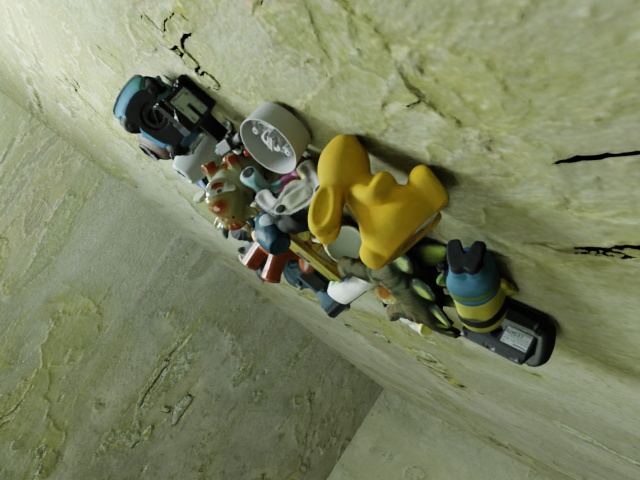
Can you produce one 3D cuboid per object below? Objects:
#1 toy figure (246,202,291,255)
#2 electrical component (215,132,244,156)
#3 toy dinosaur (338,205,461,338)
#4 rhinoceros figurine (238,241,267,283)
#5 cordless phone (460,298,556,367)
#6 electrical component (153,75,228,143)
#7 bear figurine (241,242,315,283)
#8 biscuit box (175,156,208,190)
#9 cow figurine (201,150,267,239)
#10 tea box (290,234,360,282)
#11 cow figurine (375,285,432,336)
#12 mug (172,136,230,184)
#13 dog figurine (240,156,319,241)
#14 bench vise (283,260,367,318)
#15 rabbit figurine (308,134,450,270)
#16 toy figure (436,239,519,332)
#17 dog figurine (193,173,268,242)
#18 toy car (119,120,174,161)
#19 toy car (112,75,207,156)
[{"bbox_3d":[-0.101,-0.032,0.986,0.064,0.057,0.155,11,-153,-38],"label":"toy figure"},{"bbox_3d":[-0.141,-0.168,0.912,0.094,0.063,0.021,-16,107,56],"label":"electrical component"},{"bbox_3d":[0.134,0.042,0.901,0.470,0.105,0.199,44,158,-30],"label":"toy dinosaur"},{"bbox_3d":[-0.150,0.042,1.294,0.112,0.073,0.190,46,166,-3],"label":"rhinoceros figurine"},{"bbox_3d":[0.328,0.163,0.911,0.147,0.088,0.184,24,174,37],"label":"cordless phone"},{"bbox_3d":[-0.213,-0.215,0.916,0.119,0.075,0.048,37,167,-22],"label":"electrical component"},{"bbox_3d":[-0.051,0.036,1.175,0.120,0.132,0.195,28,-177,44],"label":"bear figurine"},{"bbox_3d":[-0.272,-0.177,1.203,0.059,0.063,0.202,33,166,16],"label":"biscuit box"},{"bbox_3d":[-0.145,-0.083,0.923,0.195,0.085,0.127,-59,-53,-70],"label":"cow figurine"},{"bbox_3d":[-0.002,-0.003,1.062,0.169,0.098,0.068,41,166,-12],"label":"tea box"},{"bbox_3d":[0.180,0.137,1.174,0.167,0.068,0.098,40,172,-13],"label":"cow figurine"},{"bbox_3d":[-0.232,-0.160,1.069,0.110,0.107,0.080,36,168,9],"label":"mug"},{"bbox_3d":[-0.023,-0.054,0.906,0.192,0.108,0.219,50,-179,34],"label":"dog figurine"},{"bbox_3d":[-0.011,0.082,1.350,0.223,0.129,0.241,31,-167,-32],"label":"bench vise"},{"bbox_3d":[0.057,-0.054,0.696,0.173,0.162,0.122,51,-179,11],"label":"rabbit figurine"},{"bbox_3d":[0.223,0.069,0.780,0.082,0.089,0.180,32,169,38],"label":"toy figure"},{"bbox_3d":[-0.141,-0.072,1.122,0.173,0.121,0.190,5,150,39],"label":"dog figurine"},{"bbox_3d":[-0.375,-0.249,1.228,0.202,0.053,0.089,35,162,-16],"label":"toy car"},{"bbox_3d":[-0.282,-0.232,0.981,0.161,0.109,0.103,31,-156,-19],"label":"toy car"}]
